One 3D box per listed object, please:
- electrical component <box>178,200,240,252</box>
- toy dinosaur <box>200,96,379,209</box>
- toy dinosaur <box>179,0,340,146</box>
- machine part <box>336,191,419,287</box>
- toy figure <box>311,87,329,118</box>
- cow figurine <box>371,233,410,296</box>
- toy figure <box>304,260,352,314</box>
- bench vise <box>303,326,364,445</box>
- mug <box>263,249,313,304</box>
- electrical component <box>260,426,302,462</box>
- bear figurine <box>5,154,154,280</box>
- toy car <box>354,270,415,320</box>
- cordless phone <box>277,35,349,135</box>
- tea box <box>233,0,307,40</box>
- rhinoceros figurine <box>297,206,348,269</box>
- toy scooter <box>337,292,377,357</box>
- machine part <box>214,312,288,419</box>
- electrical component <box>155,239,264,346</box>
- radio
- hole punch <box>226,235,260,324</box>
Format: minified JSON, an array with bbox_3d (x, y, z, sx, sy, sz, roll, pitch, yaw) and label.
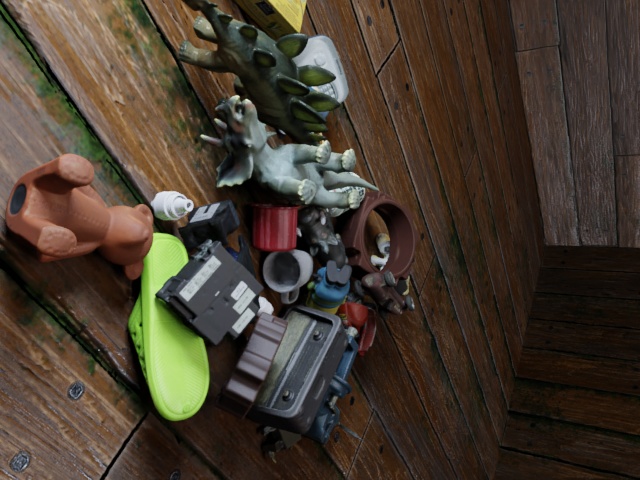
[{"bbox_3d":[-0.170,-0.032,0.863,0.119,0.075,0.047,-72,149,-58],"label":"electrical component"},{"bbox_3d":[-0.046,-0.118,0.959,0.404,0.192,0.131,19,84,-63],"label":"toy dinosaur"},{"bbox_3d":[-0.075,-0.240,0.889,0.470,0.199,0.105,42,63,-62],"label":"toy dinosaur"},{"bbox_3d":[0.138,0.000,1.281,0.201,0.087,0.201,32,66,-34],"label":"machine part"},{"bbox_3d":[-0.050,-0.279,1.004,0.154,0.058,0.064,35,67,-25],"label":"toy figure"},{"bbox_3d":[0.188,0.063,1.404,0.068,0.098,0.167,11,76,-53],"label":"cow figurine"},{"bbox_3d":[0.011,0.112,1.097,0.089,0.082,0.180,-48,170,-32],"label":"toy figure"},{"bbox_3d":[0.028,0.303,1.149,0.240,0.129,0.223,-61,138,-25],"label":"bench vise"},{"bbox_3d":[-0.051,0.066,1.051,0.107,0.081,0.109,-17,102,-67],"label":"mug"},{"bbox_3d":[-0.076,0.386,1.063,0.102,0.045,0.078,-23,82,-57],"label":"electrical component"},{"bbox_3d":[-0.271,-0.016,0.666,0.195,0.132,0.120,27,70,-48],"label":"bear figurine"},{"bbox_3d":[0.154,0.135,1.247,0.202,0.089,0.053,49,26,-47],"label":"toy car"},{"bbox_3d":[-0.040,-0.306,1.066,0.184,0.089,0.146,-42,128,-25],"label":"cordless phone"},{"bbox_3d":[-0.099,-0.452,0.963,0.169,0.068,0.098,32,66,-54],"label":"tea box"},{"bbox_3d":[-0.002,-0.003,1.088,0.190,0.073,0.112,59,12,-48],"label":"rhinoceros figurine"},{"bbox_3d":[0.086,0.203,1.275,0.183,0.075,0.135,35,60,-57],"label":"toy scooter"},{"bbox_3d":[-0.114,0.207,0.900,0.179,0.056,0.179,-63,-177,5],"label":"machine part"},{"bbox_3d":[-0.151,0.083,0.780,0.115,0.058,0.134,-48,120,-19],"label":"electrical component"},{"bbox_3d":[-0.045,0.239,1.013,0.229,0.131,0.073,-61,144,-32],"label":"radio"},{"bbox_3d":[-0.155,0.078,0.903,0.116,0.092,0.142,-82,159,-69],"label":"hole punch"}]
